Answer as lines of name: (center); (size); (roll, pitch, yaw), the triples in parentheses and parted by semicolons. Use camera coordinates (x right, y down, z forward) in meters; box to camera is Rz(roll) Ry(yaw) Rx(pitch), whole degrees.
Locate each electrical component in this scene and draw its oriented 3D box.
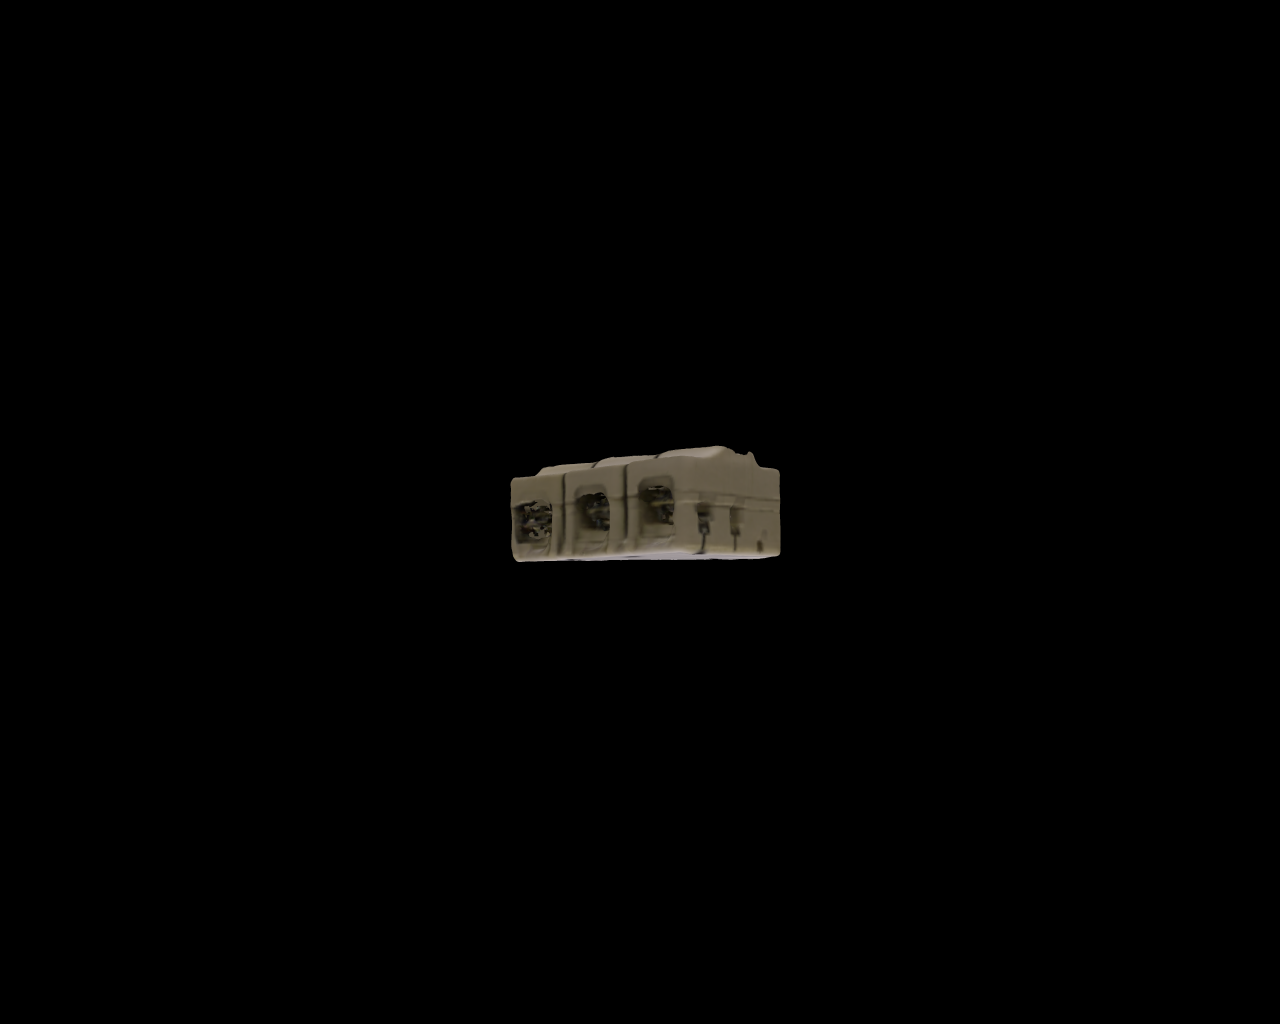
electrical component: (0.001, -0.003, 0.650); (0.150, 0.061, 0.089); (-4, -6, 43)
